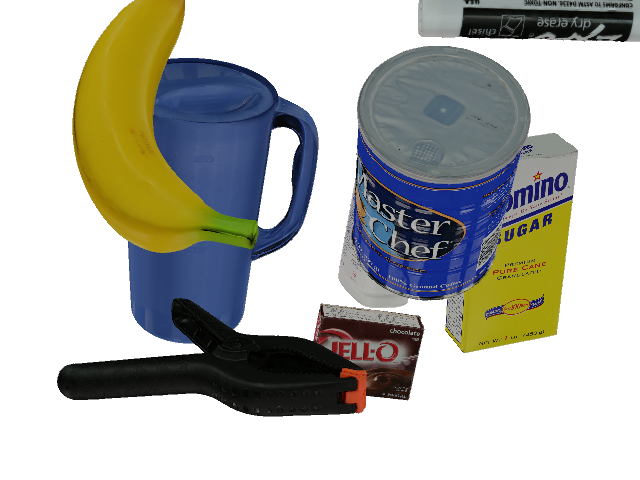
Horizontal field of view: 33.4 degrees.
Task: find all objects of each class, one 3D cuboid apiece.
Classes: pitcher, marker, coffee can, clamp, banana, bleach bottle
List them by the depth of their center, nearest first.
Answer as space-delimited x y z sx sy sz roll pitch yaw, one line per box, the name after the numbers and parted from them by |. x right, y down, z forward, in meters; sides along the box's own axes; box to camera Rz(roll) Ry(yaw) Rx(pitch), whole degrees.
0.098 -0.085 0.406 0.121 0.020 0.020 2 0 0 | marker
-0.084 -0.058 0.507 0.069 0.198 0.037 -6 -43 -16 | banana
0.073 -0.040 0.689 0.103 0.103 0.140 0 -33 0 | coffee can
-0.063 0.087 0.786 0.210 0.036 0.164 6 20 16 | clamp
-0.103 -0.030 0.958 0.144 0.243 0.149 -23 42 -39 | pitcher
0.075 -0.055 1.242 0.068 0.251 0.103 -2 22 -23 | bleach bottle

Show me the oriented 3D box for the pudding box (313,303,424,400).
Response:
0.048 0.120 1.146 0.113 0.090 0.039 6 24 -8 | pudding box

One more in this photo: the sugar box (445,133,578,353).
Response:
0.157 0.004 0.888 0.093 0.176 0.048 -10 32 -16 | sugar box
